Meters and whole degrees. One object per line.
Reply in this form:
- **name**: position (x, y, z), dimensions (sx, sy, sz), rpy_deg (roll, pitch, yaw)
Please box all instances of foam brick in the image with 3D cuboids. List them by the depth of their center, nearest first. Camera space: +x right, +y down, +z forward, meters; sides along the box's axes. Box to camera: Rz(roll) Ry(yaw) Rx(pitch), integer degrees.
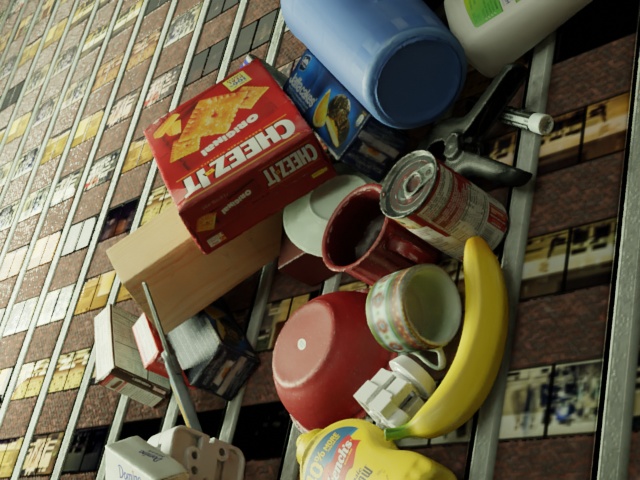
- **foam brick**: position (-0.008, 0.001, 1.155), dimensions (0.053, 0.051, 0.078), rpy_deg (-30, 42, 37)

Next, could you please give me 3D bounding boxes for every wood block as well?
- **wood block**: position (-0.126, 0.003, 1.214), dimensions (0.206, 0.090, 0.091), rpy_deg (-35, 33, -5)

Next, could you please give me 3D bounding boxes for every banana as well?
- **banana**: position (0.122, 0.089, 0.902), dimensions (0.070, 0.037, 0.197), rpy_deg (22, 71, 14)

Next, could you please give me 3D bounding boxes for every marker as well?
- **marker**: position (0.179, -0.121, 1.027), dimensions (0.020, 0.020, 0.121), rpy_deg (-60, 32, 0)

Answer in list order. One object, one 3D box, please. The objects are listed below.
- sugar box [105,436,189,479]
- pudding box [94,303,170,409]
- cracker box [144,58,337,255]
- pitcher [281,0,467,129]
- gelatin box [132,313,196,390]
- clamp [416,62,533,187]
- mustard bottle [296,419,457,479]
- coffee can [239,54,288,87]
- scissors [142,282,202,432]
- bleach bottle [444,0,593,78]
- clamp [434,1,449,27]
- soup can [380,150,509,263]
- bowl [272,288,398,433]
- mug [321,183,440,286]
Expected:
- **sugar box**: position (-0.171, 0.292, 1.047), dimensions (0.093, 0.048, 0.176), rpy_deg (20, 110, 45)
- **pudding box**: position (-0.231, 0.142, 1.314), dimensions (0.039, 0.090, 0.113), rpy_deg (-44, 36, 22)
- **cracker box**: position (-0.095, -0.099, 1.172), dimensions (0.164, 0.072, 0.214), rpy_deg (-32, 35, 0)
- **pitcher**: position (0.054, -0.222, 1.096), dimensions (0.145, 0.149, 0.243), rpy_deg (-51, 36, 15)
- **gelatin box**: position (-0.178, 0.131, 1.265), dimensions (0.030, 0.073, 0.089), rpy_deg (-52, 33, 12)
- **clamp**: position (0.143, -0.080, 1.019), dimensions (0.172, 0.039, 0.120), rpy_deg (-39, 41, 49)
- **mustard bottle**: position (0.033, 0.208, 0.928), dimensions (0.192, 0.058, 0.096), rpy_deg (20, 81, 58)
- **coffee can**: position (-0.088, -0.146, 1.335), dimensions (0.140, 0.102, 0.103), rpy_deg (-53, 33, 12)
- **scissors**: position (-0.165, 0.134, 1.179), dimensions (0.016, 0.202, 0.096), rpy_deg (-20, 10, -13)
- **bleach bottle**: position (0.238, -0.266, 1.023), dimensions (0.251, 0.068, 0.102), rpy_deg (-36, 41, 30)
- **clamp**: position (0.092, -0.219, 1.206), dimensions (0.210, 0.036, 0.165), rpy_deg (-59, 33, 6)
- **soup can**: position (0.113, -0.028, 0.964), dimensions (0.069, 0.102, 0.068), rpy_deg (-34, 40, 35)
- **bowl**: position (0.003, 0.111, 1.050), dimensions (0.162, 0.055, 0.162), rpy_deg (-35, 40, 35)
- **mug**: position (0.068, 0.006, 1.019), dimensions (0.117, 0.081, 0.093), rpy_deg (16, 78, 57)
